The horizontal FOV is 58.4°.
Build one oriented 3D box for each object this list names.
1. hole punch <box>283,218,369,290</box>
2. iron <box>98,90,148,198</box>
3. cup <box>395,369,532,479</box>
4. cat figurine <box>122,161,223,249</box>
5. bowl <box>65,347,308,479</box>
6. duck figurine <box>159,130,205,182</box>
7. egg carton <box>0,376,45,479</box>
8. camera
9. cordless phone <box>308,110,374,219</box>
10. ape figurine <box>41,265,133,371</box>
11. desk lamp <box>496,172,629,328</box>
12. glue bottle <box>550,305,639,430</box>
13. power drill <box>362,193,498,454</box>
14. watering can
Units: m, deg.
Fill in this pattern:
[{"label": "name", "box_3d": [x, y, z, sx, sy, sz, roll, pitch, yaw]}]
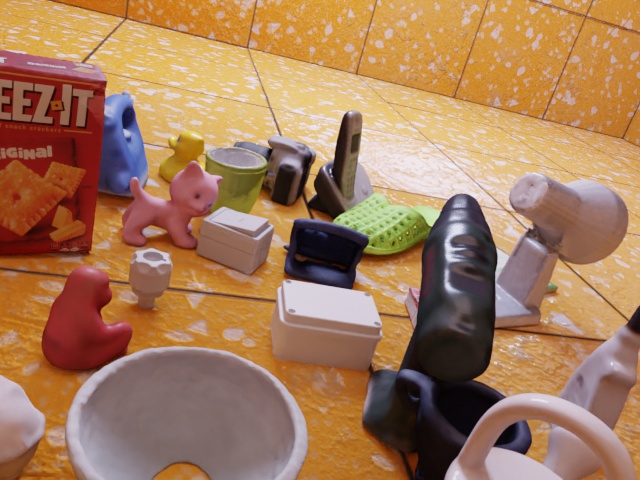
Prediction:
[{"label": "hole punch", "box_3d": [0.007, 0.003, 0.784, 0.108, 0.091, 0.101, 14, 24, -4]}, {"label": "iron", "box_3d": [-0.315, -0.163, 0.877, 0.119, 0.141, 0.258, 11, 25, -11]}, {"label": "cup", "box_3d": [0.104, 0.171, 0.481, 0.117, 0.095, 0.092, 29, 27, 26]}, {"label": "cat figurine", "box_3d": [-0.189, -0.054, 0.752, 0.128, 0.118, 0.067, 3, 27, -27]}, {"label": "bowl", "box_3d": [-0.097, 0.155, 0.415, 0.167, 0.075, 0.167, 13, 24, -6]}, {"label": "duck figurine", "box_3d": [-0.213, -0.137, 0.952, 0.104, 0.086, 0.078, 23, 25, 16]}, {"label": "egg carton", "box_3d": [-0.270, 0.125, 0.378, 0.150, 0.069, 0.107, 21, 25, 11]}, {"label": "camera", "box_3d": [-0.085, -0.143, 1.025, 0.136, 0.101, 0.143, 18, 24, 3]}, {"label": "cordless phone", "box_3d": [0.058, -0.136, 0.997, 0.094, 0.185, 0.148, 23, 25, 16]}, {"label": "ape figurine", "box_3d": [-0.210, 0.066, 0.515, 0.077, 0.092, 0.076, 32, 29, 32]}, {"label": "desk lamp", "box_3d": [0.307, 0.010, 0.806, 0.204, 0.213, 0.117, 0, 29, -31]}, {"label": "glue bottle", "box_3d": [0.283, 0.138, 0.567, 0.037, 0.173, 0.078, 17, 24, 3]}, {"label": "power drill", "box_3d": [0.106, 0.080, 0.538, 0.075, 0.208, 0.230, 17, 24, 2]}, {"label": "watering can", "box_3d": [0.124, 0.176, 0.362, 0.100, 0.194, 0.173, 22, 25, 14]}]
